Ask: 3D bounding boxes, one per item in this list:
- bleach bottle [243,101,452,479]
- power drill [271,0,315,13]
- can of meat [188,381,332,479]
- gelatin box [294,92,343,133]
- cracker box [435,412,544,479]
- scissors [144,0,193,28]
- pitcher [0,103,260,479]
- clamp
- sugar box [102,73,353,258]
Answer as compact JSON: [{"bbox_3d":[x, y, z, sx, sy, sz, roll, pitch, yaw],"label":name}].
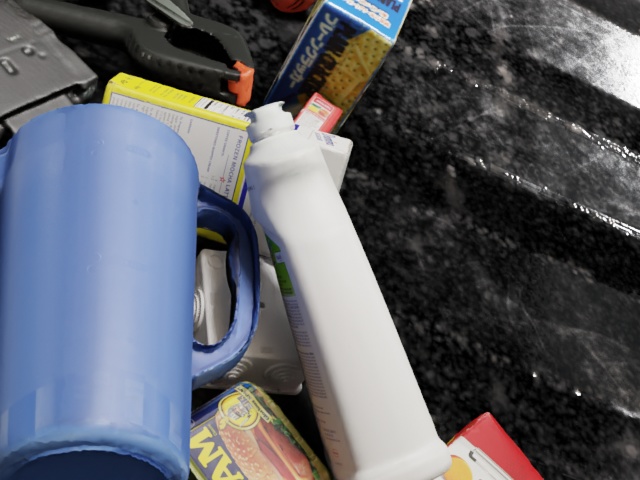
[{"bbox_3d":[0.005,0.033,0.683,0.068,0.103,0.251,-19,91,-15],"label":"bleach bottle"},{"bbox_3d":[-0.084,-0.309,0.963,0.187,0.057,0.184,8,62,-43],"label":"power drill"},{"bbox_3d":[-0.053,0.150,0.679,0.083,0.058,0.102,-28,73,-43],"label":"can of meat"},{"bbox_3d":[-0.024,-0.061,0.830,0.030,0.089,0.073,34,47,0],"label":"gelatin box"},{"bbox_3d":[0.084,0.236,0.683,0.213,0.072,0.164,-28,75,-42],"label":"cracker box"},{"bbox_3d":[-0.175,-0.212,0.860,0.096,0.016,0.202,-8,38,-20],"label":"scissors"},{"bbox_3d":[-0.125,0.044,0.642,0.145,0.149,0.243,54,20,-45],"label":"pitcher"},{"bbox_3d":[-0.133,-0.159,0.836,0.164,0.036,0.210,-18,42,-34],"label":"clamp"},{"bbox_3d":[-0.073,-0.049,0.760,0.176,0.093,0.048,16,21,-1],"label":"sugar box"}]
